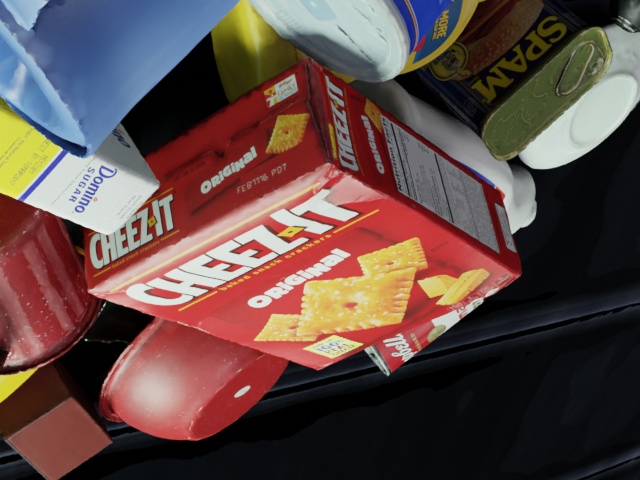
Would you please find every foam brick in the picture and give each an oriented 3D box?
[{"bbox_3d":[-0.181,0.115,0.706,0.051,0.053,0.078,-33,145,-10],"label":"foam brick"}]

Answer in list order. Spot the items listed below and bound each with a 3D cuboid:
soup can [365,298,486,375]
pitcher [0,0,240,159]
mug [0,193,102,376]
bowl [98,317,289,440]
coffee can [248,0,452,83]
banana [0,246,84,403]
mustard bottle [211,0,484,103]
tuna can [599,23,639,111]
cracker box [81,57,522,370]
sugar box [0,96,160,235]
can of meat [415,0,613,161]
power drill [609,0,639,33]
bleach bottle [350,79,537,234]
[{"bbox_3d":[0.074,0.052,0.860,0.102,0.069,0.068,-37,146,-6],"label":"soup can"},{"bbox_3d":[-0.046,-0.155,0.394,0.242,0.149,0.145,-45,155,-14],"label":"pitcher"},{"bbox_3d":[-0.173,0.020,0.559,0.093,0.117,0.081,-2,138,8],"label":"mug"},{"bbox_3d":[-0.072,0.088,0.740,0.162,0.055,0.162,-38,160,-17],"label":"bowl"},{"bbox_3d":[0.036,-0.162,0.513,0.140,0.103,0.102,-53,148,-15],"label":"coffee can"},{"bbox_3d":[-0.213,0.079,0.648,0.197,0.037,0.069,-34,147,-7],"label":"banana"},{"bbox_3d":[0.033,-0.138,0.611,0.191,0.058,0.096,-23,128,-24],"label":"mustard bottle"},{"bbox_3d":[0.214,-0.123,0.821,0.086,0.034,0.086,-25,143,-20],"label":"tuna can"},{"bbox_3d":[-0.004,0.001,0.615,0.164,0.072,0.213,-27,150,26],"label":"cracker box"},{"bbox_3d":[-0.159,-0.066,0.484,0.048,0.093,0.176,-44,145,10],"label":"sugar box"},{"bbox_3d":[0.123,-0.117,0.698,0.102,0.084,0.057,-42,146,5],"label":"can of meat"},{"bbox_3d":[0.274,-0.202,0.726,0.184,0.057,0.187,-55,155,10],"label":"power drill"},{"bbox_3d":[0.092,-0.045,0.773,0.250,0.068,0.103,10,126,-51],"label":"bleach bottle"}]
